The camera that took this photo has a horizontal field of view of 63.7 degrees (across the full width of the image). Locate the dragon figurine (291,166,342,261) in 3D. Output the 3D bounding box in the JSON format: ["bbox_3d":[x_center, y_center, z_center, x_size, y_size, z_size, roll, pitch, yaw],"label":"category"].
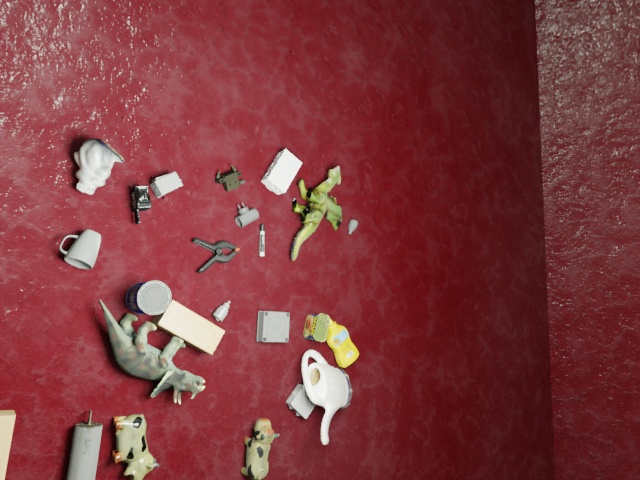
[{"bbox_3d":[0.006,-0.102,2.035,0.241,0.122,0.412,16,82,-39],"label":"dragon figurine"}]

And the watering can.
[{"bbox_3d":[0.027,0.563,1.851,0.222,0.103,0.355,27,36,-44],"label":"watering can"}]

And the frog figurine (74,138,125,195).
[{"bbox_3d":[-0.699,-0.227,1.573,0.138,0.120,0.161,33,71,11],"label":"frog figurine"}]
